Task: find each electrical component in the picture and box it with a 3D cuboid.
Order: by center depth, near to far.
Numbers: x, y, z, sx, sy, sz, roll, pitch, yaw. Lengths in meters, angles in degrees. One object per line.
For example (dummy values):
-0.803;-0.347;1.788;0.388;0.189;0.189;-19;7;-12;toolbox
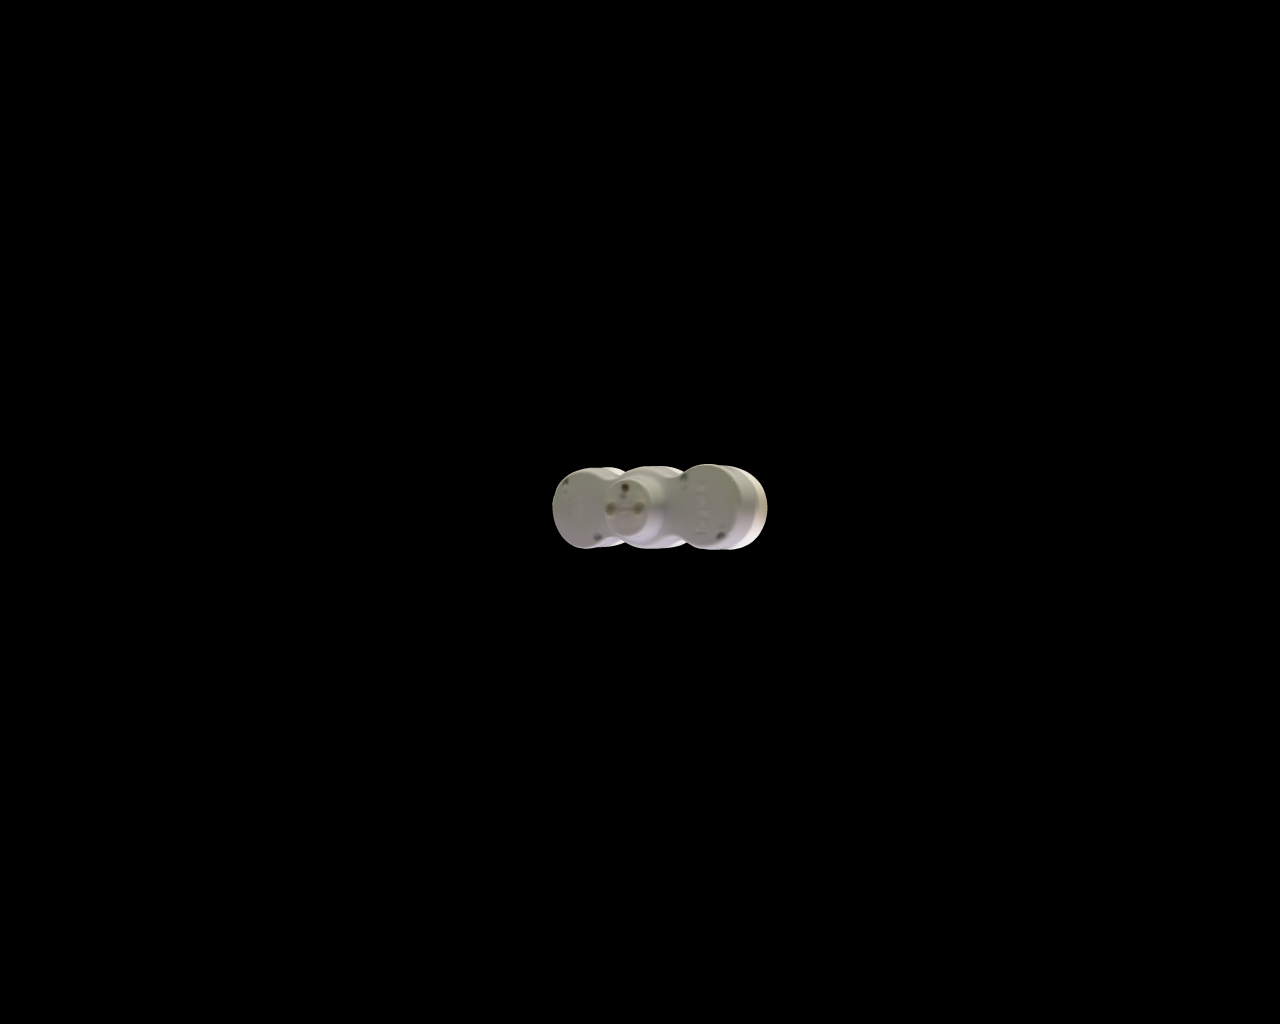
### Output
0.001;-0.003;0.650;0.138;0.052;0.074;0;0;32;electrical component
